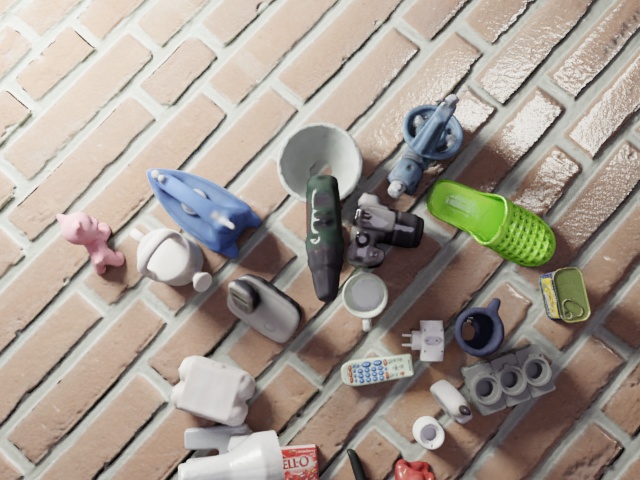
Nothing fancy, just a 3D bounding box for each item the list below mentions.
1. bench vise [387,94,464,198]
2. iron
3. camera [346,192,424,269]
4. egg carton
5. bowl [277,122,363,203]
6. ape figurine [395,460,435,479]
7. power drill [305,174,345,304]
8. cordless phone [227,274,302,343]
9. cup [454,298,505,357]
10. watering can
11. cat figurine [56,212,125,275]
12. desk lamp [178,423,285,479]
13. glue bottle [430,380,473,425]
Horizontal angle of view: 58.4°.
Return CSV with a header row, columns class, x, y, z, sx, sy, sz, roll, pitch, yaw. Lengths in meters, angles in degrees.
class,x,y,z,sx,sy,sz,roll,pitch,yaw
bench vise,0.206,-0.173,1.070,0.121,0.220,0.207,14,83,2
iron,-0.246,-0.076,1.095,0.258,0.141,0.119,33,84,4
camera,0.128,-0.012,1.110,0.137,0.101,0.143,12,83,1
egg carton,-0.202,0.285,1.087,0.150,0.069,0.107,16,83,2
bowl,0.000,-0.143,1.139,0.167,0.075,0.167,0,83,0
ape figurine,0.173,0.444,1.057,0.078,0.092,0.076,42,85,5
power drill,0.010,0.004,1.053,0.075,0.208,0.230,-3,83,0
cordless phone,-0.106,0.124,1.049,0.147,0.185,0.094,31,84,4
cup,0.300,0.162,1.092,0.091,0.095,0.118,31,84,4
watering can,-0.276,0.032,1.055,0.173,0.194,0.101,12,83,2
cat figurine,-0.444,-0.001,1.097,0.067,0.118,0.128,-30,84,-4
desk lamp,-0.155,0.395,1.000,0.203,0.213,0.118,-6,83,-1
glue bottle,0.246,0.299,1.035,0.037,0.173,0.078,-33,84,-4
